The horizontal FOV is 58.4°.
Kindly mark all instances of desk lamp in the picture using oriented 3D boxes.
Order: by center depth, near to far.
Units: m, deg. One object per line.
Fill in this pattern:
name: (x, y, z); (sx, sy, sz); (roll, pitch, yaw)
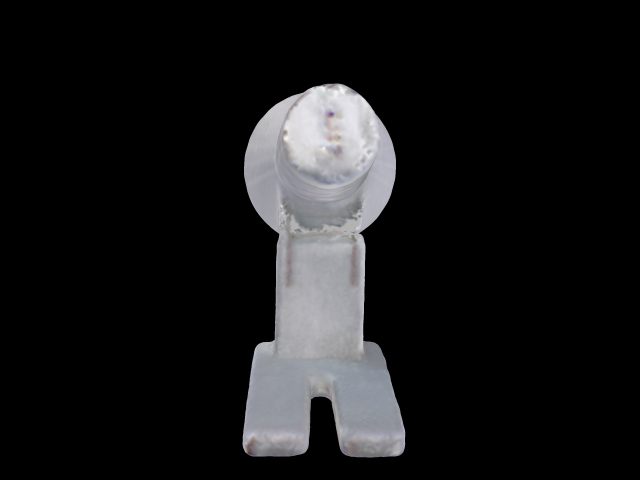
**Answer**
desk lamp: (0.004, 0.001, 0.400); (0.118, 0.214, 0.203); (-1, 15, -3)
